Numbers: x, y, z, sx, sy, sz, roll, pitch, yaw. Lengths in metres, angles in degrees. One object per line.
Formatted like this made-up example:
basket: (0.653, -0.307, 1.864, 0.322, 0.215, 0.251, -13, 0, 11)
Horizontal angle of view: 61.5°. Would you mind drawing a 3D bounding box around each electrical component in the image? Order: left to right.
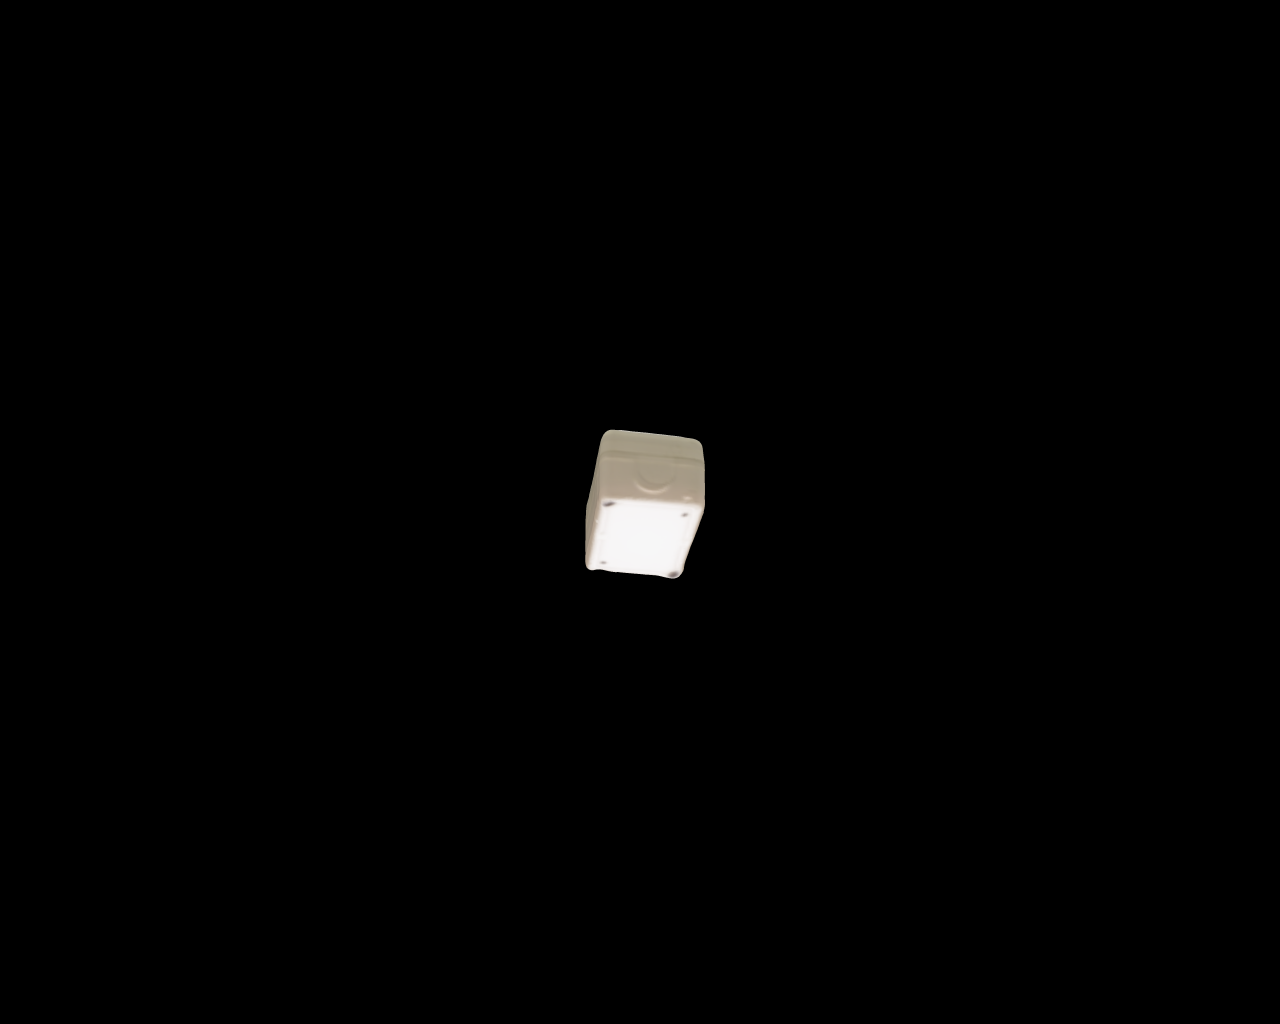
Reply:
electrical component: (0.001, -0.003, 0.650, 0.062, 0.061, 0.096, 6, -36, -8)
